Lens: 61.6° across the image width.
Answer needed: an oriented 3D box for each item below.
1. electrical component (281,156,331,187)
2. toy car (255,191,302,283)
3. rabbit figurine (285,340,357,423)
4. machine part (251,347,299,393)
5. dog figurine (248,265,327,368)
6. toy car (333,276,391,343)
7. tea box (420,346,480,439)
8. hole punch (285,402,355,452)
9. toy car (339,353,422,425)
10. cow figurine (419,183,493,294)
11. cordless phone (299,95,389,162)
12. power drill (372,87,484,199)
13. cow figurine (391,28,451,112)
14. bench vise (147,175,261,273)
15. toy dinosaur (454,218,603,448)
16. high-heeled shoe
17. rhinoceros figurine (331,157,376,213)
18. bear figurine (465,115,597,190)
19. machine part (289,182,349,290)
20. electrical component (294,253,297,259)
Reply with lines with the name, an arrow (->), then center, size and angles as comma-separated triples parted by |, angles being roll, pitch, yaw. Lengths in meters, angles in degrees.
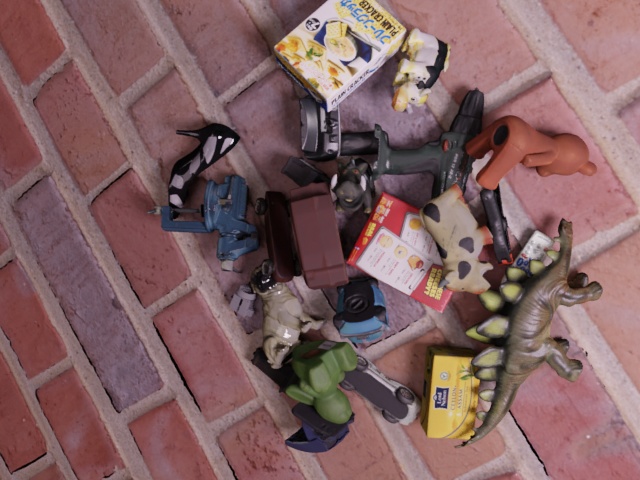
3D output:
electrical component -> -0.016, -0.130, 1.147 | 0.119, 0.075, 0.047 | 36, 104, 10
toy car -> -0.092, -0.006, 1.161 | 0.053, 0.089, 0.202 | -29, 67, 56
rabbit figurine -> 0.000, 0.305, 1.112 | 0.159, 0.121, 0.170 | -6, 109, 41
machine part -> -0.098, 0.299, 1.228 | 0.139, 0.039, 0.084 | 35, 109, 11
dog figurine -> -0.107, 0.167, 1.193 | 0.191, 0.121, 0.172 | 42, 93, 21
toy car -> 0.087, 0.156, 1.113 | 0.109, 0.162, 0.102 | -11, 128, 7
tea box -> 0.260, 0.304, 1.076 | 0.098, 0.068, 0.169 | 2, 97, -3
hole punch -> -0.002, 0.407, 1.158 | 0.116, 0.142, 0.092 | 24, 105, 25
toy car -> 0.120, 0.315, 1.146 | 0.202, 0.056, 0.073 | 34, 111, 15
cow figurine -> 0.249, 0.010, 0.985 | 0.127, 0.085, 0.195 | -32, 73, 13
cordless phone -> 0.050, -0.240, 1.123 | 0.184, 0.089, 0.146 | -1, 93, 8
power drill -> 0.207, -0.186, 1.058 | 0.207, 0.086, 0.231 | 4, 100, 2
cow figurine -> 0.195, -0.318, 1.043 | 0.098, 0.068, 0.167 | 16, 79, -5
bench vise -> -0.253, -0.039, 1.199 | 0.241, 0.129, 0.223 | 3, 88, 1
toy dinosaur -> 0.377, 0.184, 0.998 | 0.199, 0.105, 0.471 | 15, 93, 2
high-heeled shoe -> -0.272, -0.154, 1.250 | 0.145, 0.086, 0.248 | 8, 118, -12
rhinoceros figurine -> 0.070, -0.110, 1.062 | 0.073, 0.190, 0.112 | 8, 113, 10
bear figurine -> 0.385, -0.151, 0.971 | 0.132, 0.196, 0.120 | -51, 36, 43
machine part -> -0.002, -0.003, 1.071 | 0.087, 0.201, 0.201 | -10, 84, 3
electrical component -> -0.021, 0.037, 1.188 | 0.063, 0.021, 0.094 | 33, 103, 13
